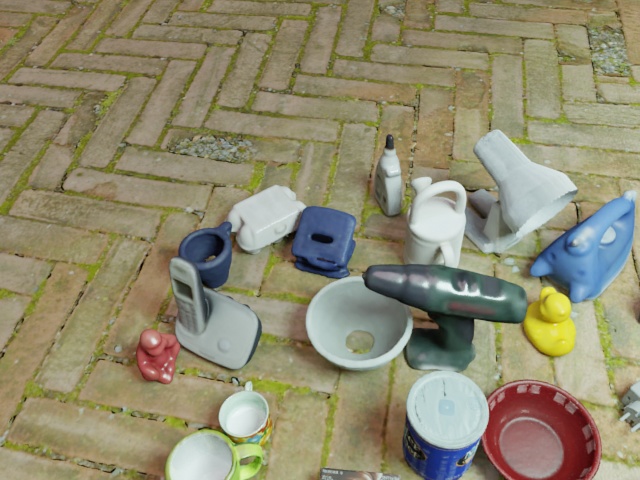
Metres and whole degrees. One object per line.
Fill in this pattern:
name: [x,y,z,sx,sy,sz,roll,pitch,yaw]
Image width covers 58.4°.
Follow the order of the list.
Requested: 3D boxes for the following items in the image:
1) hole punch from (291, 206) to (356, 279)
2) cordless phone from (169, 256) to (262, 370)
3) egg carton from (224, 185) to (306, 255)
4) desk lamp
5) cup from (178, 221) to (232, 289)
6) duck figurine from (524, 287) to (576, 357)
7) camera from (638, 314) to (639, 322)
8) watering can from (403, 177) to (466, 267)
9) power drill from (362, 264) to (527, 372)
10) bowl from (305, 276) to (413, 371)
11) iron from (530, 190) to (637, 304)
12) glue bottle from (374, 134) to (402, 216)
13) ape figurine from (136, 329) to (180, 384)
hole punch: [0.009,0.004,1.027,0.108,0.091,0.101,12,52,14]
cordless phone: [-0.168,0.109,0.891,0.147,0.185,0.094,18,54,19]
egg carton: [-0.099,-0.039,1.085,0.150,0.069,0.107,-29,54,-19]
desk lamp: [0.319,-0.072,0.985,0.118,0.214,0.202,-27,53,-17]
cup: [-0.188,0.031,1.018,0.091,0.095,0.118,20,55,20]
duck figurine: [0.368,0.123,0.902,0.077,0.086,0.104,-6,50,0]
camera: [0.604,0.090,0.902,0.136,0.101,0.143,32,59,27]
watering can: [0.192,-0.032,0.975,0.101,0.194,0.172,-28,53,-17]
power drill: [0.177,0.113,0.846,0.229,0.209,0.075,1,50,6]
bowl: [0.062,0.145,0.916,0.167,0.075,0.167,-2,50,3]
iron: [0.477,-0.015,0.972,0.259,0.142,0.118,-37,57,-24]
glue bottle: [0.129,-0.128,1.073,0.037,0.173,0.078,-16,51,-9]
ape figurine: [-0.260,0.175,0.905,0.076,0.092,0.078,33,60,28]
